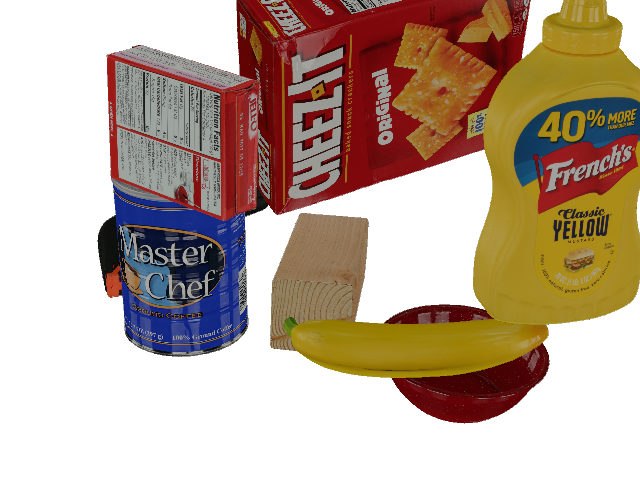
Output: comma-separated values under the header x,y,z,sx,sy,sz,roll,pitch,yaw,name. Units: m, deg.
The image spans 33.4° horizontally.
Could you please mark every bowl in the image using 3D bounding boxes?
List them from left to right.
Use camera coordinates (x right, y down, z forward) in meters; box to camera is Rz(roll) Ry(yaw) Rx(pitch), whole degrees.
x,y,z,sx,sy,sz,roll,pitch,yaw,name
0.130,0.123,1.002,0.162,0.055,0.162,2,27,-1,bowl

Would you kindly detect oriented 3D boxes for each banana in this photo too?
x,y,z,sx,sy,sz,roll,pitch,yaw,name
0.062,0.071,0.763,0.198,0.037,0.069,2,29,12,banana

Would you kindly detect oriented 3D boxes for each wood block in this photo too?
x,y,z,sx,sy,sz,roll,pitch,yaw,name
0.002,0.047,1.269,0.091,0.090,0.206,5,23,5,wood block

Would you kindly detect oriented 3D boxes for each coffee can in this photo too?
x,y,z,sx,sy,sz,roll,pitch,yaw,name
-0.109,0.006,0.846,0.103,0.140,0.103,0,26,0,coffee can

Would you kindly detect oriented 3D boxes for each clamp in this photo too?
x,y,z,sx,sy,sz,roll,pitch,yaw,name
-0.166,-0.020,1.057,0.165,0.036,0.209,20,40,17,clamp

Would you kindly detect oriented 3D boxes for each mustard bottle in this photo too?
x,y,z,sx,sy,sz,roll,pitch,yaw,name
0.138,-0.048,0.594,0.096,0.192,0.058,-6,27,-10,mustard bottle

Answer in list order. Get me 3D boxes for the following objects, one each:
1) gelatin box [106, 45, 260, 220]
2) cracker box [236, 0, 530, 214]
x,y,z,sx,sy,sz,roll,pitch,yaw,name
-0.074,-0.059,0.573,0.089,0.073,0.030,20,32,31,gelatin box
0.049,-0.124,0.809,0.213,0.164,0.072,-19,48,-19,cracker box
